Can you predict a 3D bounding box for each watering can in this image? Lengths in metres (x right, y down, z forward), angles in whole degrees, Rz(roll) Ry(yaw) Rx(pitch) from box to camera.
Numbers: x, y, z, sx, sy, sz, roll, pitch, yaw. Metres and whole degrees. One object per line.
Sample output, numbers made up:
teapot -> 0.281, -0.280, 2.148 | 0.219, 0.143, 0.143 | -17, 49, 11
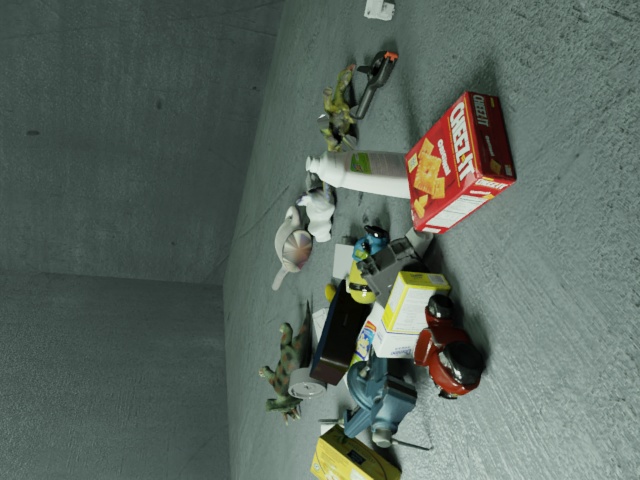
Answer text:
watering can -> -0.110, 0.052, 1.848 | 0.227, 0.104, 0.344 | -135, 54, -67

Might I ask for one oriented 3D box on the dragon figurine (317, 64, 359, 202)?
dragon figurine -> 0.051, -0.329, 1.553 | 0.245, 0.122, 0.407 | -83, 5, -80

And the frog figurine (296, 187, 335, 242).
frog figurine -> 0.005, -0.080, 1.594 | 0.160, 0.124, 0.135 | 58, 146, 3
